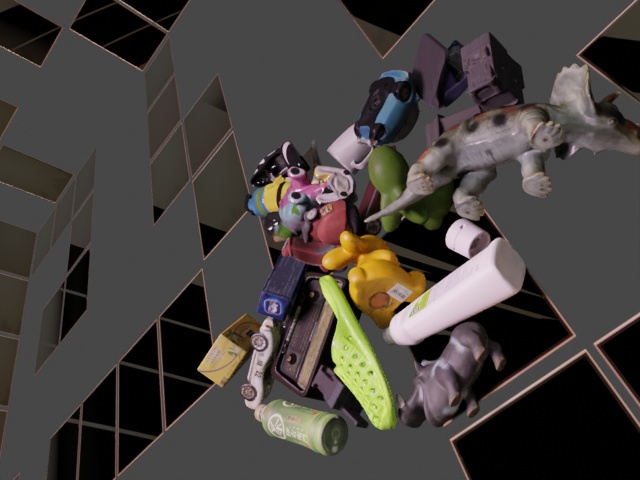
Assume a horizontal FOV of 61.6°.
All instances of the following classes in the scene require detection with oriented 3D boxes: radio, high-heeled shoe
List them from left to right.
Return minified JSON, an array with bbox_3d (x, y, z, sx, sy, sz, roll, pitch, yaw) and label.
[{"bbox_3d":[-0.109,-0.169,1.321,0.145,0.086,0.249,-38,15,1],"label":"high-heeled shoe"},{"bbox_3d":[-0.004,0.179,1.037,0.131,0.073,0.229,12,78,51],"label":"radio"}]

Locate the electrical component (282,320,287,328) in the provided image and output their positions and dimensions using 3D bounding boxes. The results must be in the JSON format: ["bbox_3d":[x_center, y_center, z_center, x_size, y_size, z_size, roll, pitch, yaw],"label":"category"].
[{"bbox_3d":[-0.087,0.202,1.152,0.078,0.045,0.102,9,78,22],"label":"electrical component"}]

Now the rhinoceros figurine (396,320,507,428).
[{"bbox_3d":[0.186,0.204,0.797,0.190,0.073,0.112,-56,39,10],"label":"rhinoceros figurine"}]

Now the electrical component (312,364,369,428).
[{"bbox_3d":[0.046,0.269,0.927,0.119,0.074,0.047,31,95,57],"label":"electrical component"}]

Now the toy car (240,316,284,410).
[{"bbox_3d":[-0.114,0.246,1.090,0.056,0.073,0.201,18,108,12],"label":"toy car"}]

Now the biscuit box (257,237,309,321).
[{"bbox_3d":[-0.068,0.076,1.099,0.203,0.063,0.059,-66,-6,-57],"label":"biscuit box"}]

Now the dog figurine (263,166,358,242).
[{"bbox_3d":[-0.026,-0.057,1.185,0.219,0.192,0.108,106,159,-54],"label":"dog figurine"}]

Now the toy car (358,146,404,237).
[{"bbox_3d":[0.114,-0.090,1.068,0.202,0.053,0.089,-69,17,-8],"label":"toy car"}]

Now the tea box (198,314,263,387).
[{"bbox_3d":[-0.182,0.231,1.148,0.098,0.068,0.169,-56,-6,9],"label":"tea box"}]

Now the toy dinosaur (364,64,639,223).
[{"bbox_3d":[0.254,-0.137,0.798,0.405,0.131,0.192,-11,32,33],"label":"toy dinosaur"}]

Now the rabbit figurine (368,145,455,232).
[{"bbox_3d":[0.143,-0.090,0.936,0.121,0.170,0.159,-20,55,44],"label":"rabbit figurine"}]

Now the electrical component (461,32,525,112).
[{"bbox_3d":[0.294,-0.281,0.911,0.058,0.114,0.134,-22,56,40],"label":"electrical component"}]

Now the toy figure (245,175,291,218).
[{"bbox_3d":[-0.107,-0.096,1.314,0.180,0.082,0.089,-16,77,36],"label":"toy figure"}]

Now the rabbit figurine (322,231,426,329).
[{"bbox_3d":[0.087,0.051,0.962,0.122,0.162,0.173,-56,18,30],"label":"rabbit figurine"}]

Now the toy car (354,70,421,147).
[{"bbox_3d":[0.146,-0.251,1.079,0.109,0.103,0.161,27,94,59],"label":"toy car"}]

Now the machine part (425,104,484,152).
[{"bbox_3d":[0.250,-0.211,0.989,0.139,0.039,0.084,-19,50,45],"label":"machine part"}]

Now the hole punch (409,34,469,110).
[{"bbox_3d":[0.240,-0.325,1.041,0.142,0.092,0.115,-117,31,-43],"label":"hole punch"}]

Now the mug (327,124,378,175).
[{"bbox_3d":[0.083,-0.201,1.147,0.107,0.080,0.110,-50,33,5],"label":"mug"}]

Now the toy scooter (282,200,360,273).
[{"bbox_3d":[-0.002,-0.003,1.035,0.183,0.135,0.075,102,168,-45],"label":"toy scooter"}]
